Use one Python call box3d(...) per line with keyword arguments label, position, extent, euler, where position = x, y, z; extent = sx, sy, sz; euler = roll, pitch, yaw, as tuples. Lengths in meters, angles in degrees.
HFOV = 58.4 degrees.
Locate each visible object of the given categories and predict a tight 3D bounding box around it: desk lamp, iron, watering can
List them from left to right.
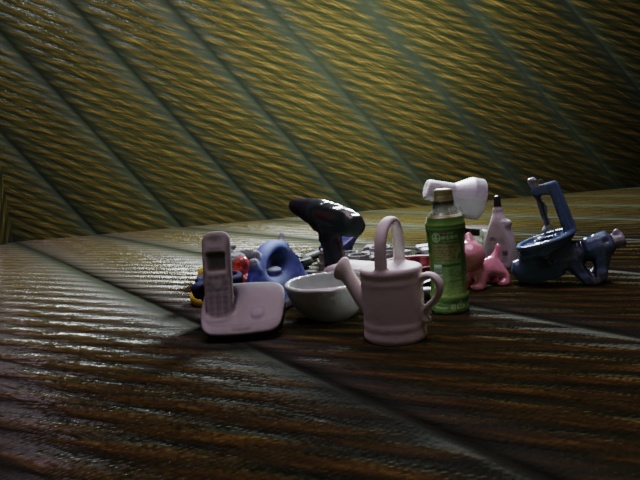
box3d(label="iron", position=(-0.107, 0.068, 1.193), extent=(0.118, 0.141, 0.259), euler=(-3, 8, 15))
box3d(label="watering can", position=(0.105, 0.060, 0.903), extent=(0.172, 0.194, 0.101), euler=(-4, 8, 9))
box3d(label="desk lamp", position=(0.377, -0.072, 1.644), extent=(0.203, 0.213, 0.118), euler=(-6, 8, -6))

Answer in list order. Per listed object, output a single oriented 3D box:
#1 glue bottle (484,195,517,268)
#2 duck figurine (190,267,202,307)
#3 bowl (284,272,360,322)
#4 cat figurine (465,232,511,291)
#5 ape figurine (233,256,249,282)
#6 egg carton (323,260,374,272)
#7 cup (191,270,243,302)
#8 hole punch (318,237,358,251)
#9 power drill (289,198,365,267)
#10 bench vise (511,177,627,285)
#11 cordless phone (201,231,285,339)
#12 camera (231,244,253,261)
box3d(label="glue bottle", position=(0.429, -0.020, 1.370), extent=(0.077, 0.173, 0.037), euler=(2, 11, 43))
box3d(label="duck figurine", position=(-0.250, 0.099, 1.272), extent=(0.078, 0.086, 0.104), euler=(-12, 10, -41))
box3d(label="bowl", position=(0.020, 0.108, 1.055), extent=(0.167, 0.075, 0.167), euler=(-5, 7, 1))
box3d(label="cat figurine", position=(0.328, 0.041, 1.186), extent=(0.128, 0.118, 0.067), euler=(-9, 8, -24))
box3d(label="ape figurine", position=(-0.179, 0.083, 1.324), extent=(0.076, 0.092, 0.077), euler=(-9, 9, -28))
box3d(label="egg carton", position=(0.079, 0.084, 1.217), extent=(0.149, 0.069, 0.107), euler=(2, 10, 43))
box3d(label="cup", position=(-0.195, 0.114, 1.087), extent=(0.091, 0.095, 0.118), euler=(-1, 9, 31))
box3d(label="hole punch", position=(0.056, 0.019, 1.648), extent=(0.101, 0.091, 0.108), euler=(-11, 9, -35))
box3d(label="power drill", position=(0.012, 0.005, 1.334), extent=(0.076, 0.208, 0.228), euler=(-12, 10, -42))
box3d(label="bench vise", position=(0.493, -0.022, 1.157), extent=(0.207, 0.220, 0.121), euler=(-5, 8, 2))
box3d(label="cordless phone", position=(-0.137, 0.075, 0.995), extent=(0.147, 0.185, 0.094), euler=(-5, 8, 3))
box3d(label="camera", position=(-0.223, 0.058, 1.508), extent=(0.137, 0.101, 0.142), euler=(-11, 9, -36))
